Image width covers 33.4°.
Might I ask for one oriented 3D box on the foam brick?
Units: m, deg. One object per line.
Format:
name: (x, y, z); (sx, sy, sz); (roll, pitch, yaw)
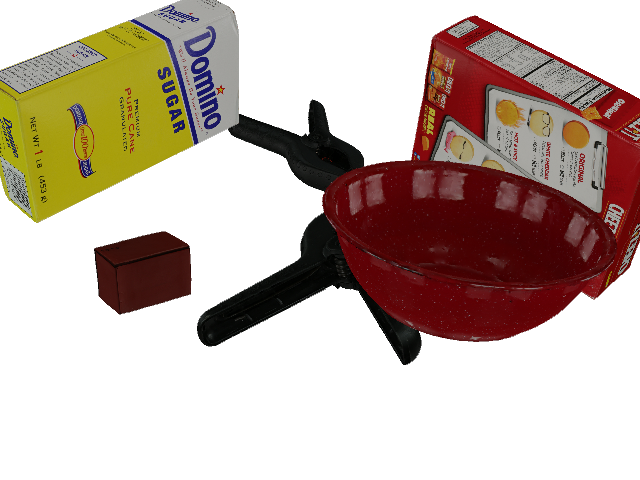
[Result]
foam brick: (-0.169, 0.029, 1.016); (0.078, 0.051, 0.053); (-15, 25, -30)

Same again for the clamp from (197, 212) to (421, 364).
clamp: (0.010, 0.019, 0.797); (0.165, 0.036, 0.209); (0, 33, 17)

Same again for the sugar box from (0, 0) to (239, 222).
sugar box: (-0.130, -0.091, 0.703); (0.175, 0.093, 0.048); (-30, 49, -33)

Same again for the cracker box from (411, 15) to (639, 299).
cracker box: (0.186, -0.076, 0.926); (0.214, 0.164, 0.072); (34, 50, 27)

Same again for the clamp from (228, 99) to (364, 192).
clamp: (-0.019, -0.095, 1.115); (0.120, 0.039, 0.172); (-14, 39, -23)

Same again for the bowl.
bowl: (0.078, 0.010, 0.594); (0.162, 0.055, 0.162); (6, 25, -3)
